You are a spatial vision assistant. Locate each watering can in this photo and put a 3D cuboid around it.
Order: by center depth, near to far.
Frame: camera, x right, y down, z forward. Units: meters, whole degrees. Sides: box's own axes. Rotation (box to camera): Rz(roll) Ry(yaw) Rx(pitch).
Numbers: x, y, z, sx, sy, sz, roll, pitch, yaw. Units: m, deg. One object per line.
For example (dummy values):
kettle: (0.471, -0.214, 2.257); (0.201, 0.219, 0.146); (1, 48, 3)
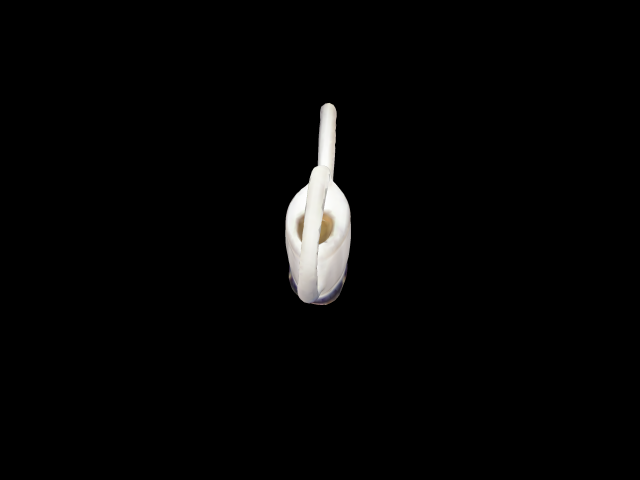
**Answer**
watering can: (0.003, -0.043, 0.850); (0.104, 0.356, 0.219); (5, -36, 4)
